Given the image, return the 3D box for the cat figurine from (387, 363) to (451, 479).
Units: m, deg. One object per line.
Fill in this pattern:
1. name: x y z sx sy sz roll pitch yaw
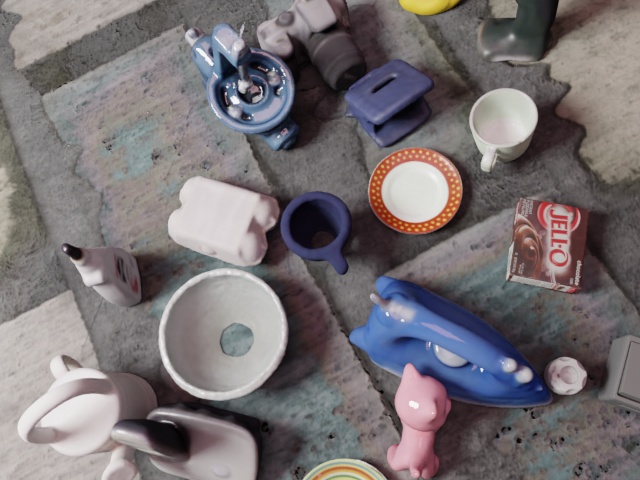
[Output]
1. cat figurine: 0.117 0.214 0.671 0.067 0.118 0.128 7 74 9

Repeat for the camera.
1. camera: -0.004 -0.287 0.846 0.143 0.101 0.136 -30 72 -3

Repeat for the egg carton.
1. egg carton: -0.134 -0.026 0.799 0.150 0.069 0.107 16 76 12

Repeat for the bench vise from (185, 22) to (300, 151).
1. bench vise: -0.128 -0.228 0.781 0.207 0.220 0.121 28 78 14

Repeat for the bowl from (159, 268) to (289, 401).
1. bowl: -0.119 0.125 0.749 0.167 0.075 0.167 -2 73 6

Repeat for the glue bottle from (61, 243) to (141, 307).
1. glue bottle: -0.285 0.036 0.744 0.037 0.173 0.078 -19 72 1

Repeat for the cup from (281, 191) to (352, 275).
1. cup: 0.007 0.003 0.760 0.091 0.095 0.117 -31 72 -3

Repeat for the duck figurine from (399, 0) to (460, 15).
1. duck figurine: 0.171 -0.398 0.867 0.104 0.086 0.077 -4 73 6

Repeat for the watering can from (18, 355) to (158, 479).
1. watering can: -0.270 0.208 0.679 0.172 0.194 0.101 26 78 14

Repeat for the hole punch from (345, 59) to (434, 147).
1. hole punch: 0.095 -0.204 0.814 0.109 0.091 0.101 -36 72 -4

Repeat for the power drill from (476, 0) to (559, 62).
1. power drill: 0.271 -0.331 0.770 0.229 0.208 0.075 1 73 7

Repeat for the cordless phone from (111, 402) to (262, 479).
1. cordless phone: -0.149 0.239 0.660 0.147 0.185 0.094 7 74 9

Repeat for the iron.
1. iron: 0.166 0.128 0.678 0.257 0.141 0.119 24 77 13
